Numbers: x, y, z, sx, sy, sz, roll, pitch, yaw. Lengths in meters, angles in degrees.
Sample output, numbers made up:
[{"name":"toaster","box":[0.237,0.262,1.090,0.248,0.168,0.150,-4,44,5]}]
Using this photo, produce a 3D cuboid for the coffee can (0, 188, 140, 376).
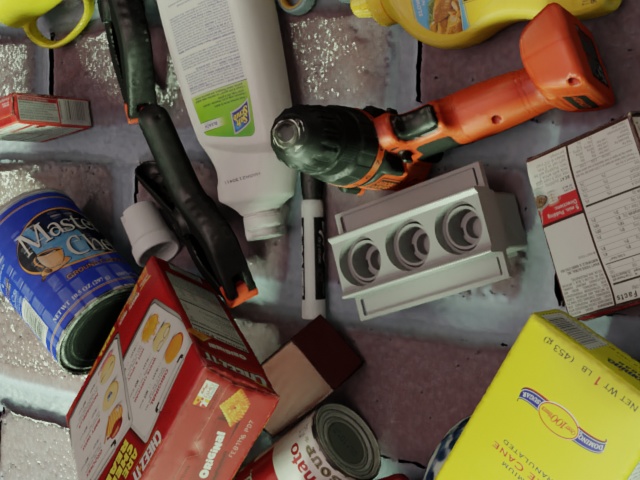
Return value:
[{"name":"coffee can","box":[-0.224,0.035,0.943,0.140,0.102,0.103,44,116,28]}]

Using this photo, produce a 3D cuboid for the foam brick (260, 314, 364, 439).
[{"name":"foam brick","box":[-0.017,0.104,0.812,0.078,0.052,0.051,-42,85,32]}]

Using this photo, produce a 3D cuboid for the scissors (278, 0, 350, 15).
[{"name":"scissors","box":[0.015,-0.267,0.809,0.096,0.016,0.202,24,106,33]}]

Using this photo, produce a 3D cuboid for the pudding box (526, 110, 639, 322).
[{"name":"pudding box","box":[0.184,-0.013,0.664,0.090,0.039,0.113,-24,79,49]}]

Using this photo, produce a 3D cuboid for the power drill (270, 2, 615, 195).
[{"name":"power drill","box":[0.079,-0.083,0.674,0.188,0.184,0.057,-20,81,26]}]

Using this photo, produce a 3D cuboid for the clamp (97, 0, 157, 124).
[{"name":"clamp","box":[-0.168,-0.206,0.899,0.165,0.036,0.210,163,95,-74]}]

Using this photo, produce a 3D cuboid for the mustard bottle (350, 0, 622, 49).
[{"name":"mustard bottle","box":[0.102,-0.180,0.718,0.192,0.058,0.096,-7,92,37]}]

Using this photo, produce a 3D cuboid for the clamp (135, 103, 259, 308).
[{"name":"clamp","box":[-0.104,-0.027,0.864,0.171,0.039,0.120,52,164,20]}]

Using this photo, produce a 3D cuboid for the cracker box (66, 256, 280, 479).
[{"name":"cracker box","box":[-0.121,0.128,0.816,0.164,0.072,0.214,-61,26,9]}]

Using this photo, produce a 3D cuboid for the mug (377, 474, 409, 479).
[{"name":"mug","box":[0.037,0.223,0.741,0.081,0.093,0.117,-16,91,-5]}]

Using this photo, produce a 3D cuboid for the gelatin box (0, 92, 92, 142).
[{"name":"gelatin box","box":[-0.268,-0.112,0.980,0.073,0.089,0.030,-11,85,37]}]

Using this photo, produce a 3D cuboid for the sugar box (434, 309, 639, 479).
[{"name":"sugar box","box":[0.122,0.136,0.609,0.093,0.048,0.176,38,113,31]}]

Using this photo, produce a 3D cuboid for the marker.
[{"name":"marker","box":[-0.005,0.001,0.829,0.020,0.020,0.121,0,91,37]}]

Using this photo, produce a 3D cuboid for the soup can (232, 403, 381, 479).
[{"name":"soup can","box":[-0.011,0.177,0.809,0.102,0.068,0.068,-43,67,29]}]

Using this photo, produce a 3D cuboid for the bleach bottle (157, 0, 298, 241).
[{"name":"bleach bottle","box":[-0.072,-0.123,0.851,0.103,0.067,0.251,-13,86,38]}]
